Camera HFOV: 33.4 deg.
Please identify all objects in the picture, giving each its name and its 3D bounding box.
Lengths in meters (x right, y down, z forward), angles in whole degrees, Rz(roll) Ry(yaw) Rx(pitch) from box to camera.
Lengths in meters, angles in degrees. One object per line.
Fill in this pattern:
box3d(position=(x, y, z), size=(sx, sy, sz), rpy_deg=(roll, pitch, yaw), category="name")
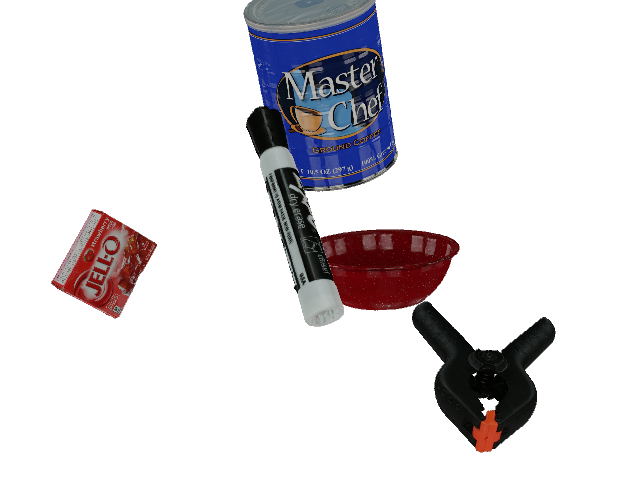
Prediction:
box3d(position=(0.002, -0.125, 0.851), size=(0.103, 0.140, 0.103), rpy_deg=(-8, 30, 5), category="coffee can")
box3d(position=(0.141, 0.104, 0.853), size=(0.120, 0.039, 0.171), rpy_deg=(-2, 32, -1), category="clamp")
box3d(position=(0.062, 0.032, 1.092), size=(0.162, 0.055, 0.162), rpy_deg=(-3, 13, 0), category="bowl")
box3d(position=(-0.014, -0.015, 0.517), size=(0.020, 0.121, 0.020), rpy_deg=(-14, -28, -8), category="marker")
box3d(position=(-0.219, 0.024, 1.085), size=(0.073, 0.089, 0.030), rpy_deg=(34, -11, -38), category="gelatin box")
